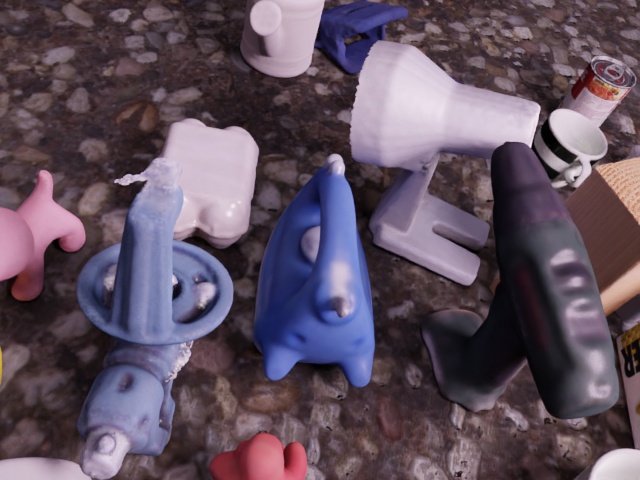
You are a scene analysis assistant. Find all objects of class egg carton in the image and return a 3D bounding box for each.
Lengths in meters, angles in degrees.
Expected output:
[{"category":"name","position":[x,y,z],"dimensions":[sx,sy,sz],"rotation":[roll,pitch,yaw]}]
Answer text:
[{"category":"egg carton","position":[-0.123,-0.063,0.611],"dimensions":[0.107,0.069,0.150],"rotation":[8,54,-10]}]

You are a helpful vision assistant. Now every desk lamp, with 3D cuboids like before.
[{"category":"desk lamp","position":[0.118,-0.083,0.600],"dimensions":[0.203,0.213,0.118],"rotation":[25,53,3]}]

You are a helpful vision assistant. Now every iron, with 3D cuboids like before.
[{"category":"iron","position":[0.005,0.002,0.554],"dimensions":[0.119,0.141,0.258],"rotation":[7,54,-10]}]

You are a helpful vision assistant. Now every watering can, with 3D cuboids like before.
[{"category":"watering can","position":[-0.042,-0.311,0.731],"dimensions":[0.101,0.194,0.172],"rotation":[3,55,-13]}]

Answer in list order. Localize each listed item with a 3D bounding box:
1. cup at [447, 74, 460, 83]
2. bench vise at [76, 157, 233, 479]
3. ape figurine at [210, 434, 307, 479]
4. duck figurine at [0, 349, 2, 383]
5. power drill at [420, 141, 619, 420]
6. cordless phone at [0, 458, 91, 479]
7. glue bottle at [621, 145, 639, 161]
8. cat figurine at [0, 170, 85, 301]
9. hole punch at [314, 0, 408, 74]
[{"category":"cup","position":[0.123,-0.155,0.728],"dimensions":[0.118,0.095,0.091],"rotation":[14,53,-5]},{"category":"bench vise","position":[-0.120,0.059,0.430],"dimensions":[0.122,0.219,0.207],"rotation":[-2,56,-17]},{"category":"ape figurine","position":[-0.046,0.179,0.445],"dimensions":[0.078,0.092,0.076],"rotation":[15,53,-4]},{"category":"duck figurine","position":[-0.298,0.086,0.446],"dimensions":[0.078,0.086,0.104],"rotation":[-26,65,-29]},{"category":"power drill","position":[0.167,0.058,0.516],"dimensions":[0.076,0.208,0.229],"rotation":[-3,56,-17]},{"category":"cordless phone","position":[-0.181,0.194,0.339],"dimensions":[0.094,0.185,0.147],"rotation":[-12,59,-22]},{"category":"glue bottle","position":[0.391,-0.079,0.698],"dimensions":[0.037,0.173,0.078],"rotation":[-6,57,-18]},{"category":"cat figurine","position":[-0.269,-0.006,0.500],"dimensions":[0.067,0.117,0.128],"rotation":[22,53,1]},{"category":"hole punch","position":[0.054,-0.308,0.821],"dimensions":[0.109,0.091,0.101],"rotation":[-31,68,-31]}]
